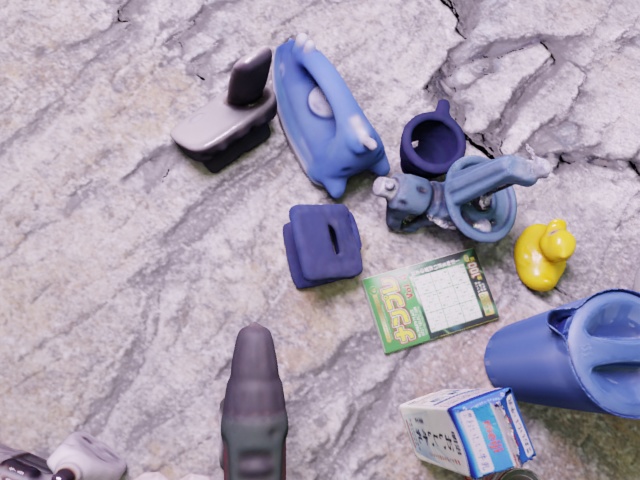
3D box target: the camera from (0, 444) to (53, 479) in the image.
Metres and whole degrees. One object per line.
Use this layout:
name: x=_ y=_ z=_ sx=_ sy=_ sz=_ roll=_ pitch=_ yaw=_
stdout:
camera: x=-0.365 y=0.301 z=0.622 sx=0.143 sy=0.100 sz=0.137 roll=23 pitch=73 yaw=-3

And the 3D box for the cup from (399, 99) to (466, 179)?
cup: x=0.154 y=-0.136 z=0.824 sx=0.092 sy=0.095 sz=0.118 roll=17 pitch=74 yaw=-4

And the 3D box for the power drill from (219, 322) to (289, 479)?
power drill: x=-0.076 y=0.216 z=0.636 sx=0.076 sy=0.208 sz=0.229 roll=-1 pitch=76 yaw=-9

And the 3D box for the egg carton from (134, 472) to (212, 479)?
egg carton: x=-0.176 y=0.347 z=0.658 sx=0.107 sy=0.069 sz=0.150 roll=6 pitch=75 yaw=-8

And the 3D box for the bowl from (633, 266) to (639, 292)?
bowl: x=0.524 y=0.085 z=0.839 sx=0.167 sy=0.074 sz=0.167 roll=2 pitch=75 yaw=-9

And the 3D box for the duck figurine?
duck figurine: x=0.329 y=0.019 z=0.818 sx=0.077 sy=0.086 sz=0.104 roll=13 pitch=74 yaw=-6

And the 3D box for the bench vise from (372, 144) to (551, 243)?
bench vise: x=0.183 y=-0.053 z=0.742 sx=0.207 sy=0.219 sz=0.121 roll=-11 pitch=78 yaw=-12

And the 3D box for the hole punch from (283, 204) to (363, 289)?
hole punch: x=0.007 y=0.003 z=0.766 sx=0.101 sy=0.091 sz=0.108 roll=-11 pitch=78 yaw=-12

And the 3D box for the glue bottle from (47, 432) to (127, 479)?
glue bottle: x=-0.259 y=0.245 z=0.617 sx=0.078 sy=0.173 sz=0.037 roll=37 pitch=73 yaw=2

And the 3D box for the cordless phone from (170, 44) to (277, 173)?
cordless phone: x=-0.123 y=-0.178 z=0.742 sx=0.148 sy=0.185 sz=0.094 roll=-42 pitch=85 yaw=-16

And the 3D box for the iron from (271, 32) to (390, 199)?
iron: x=0.004 y=-0.196 z=0.790 sx=0.119 sy=0.141 sz=0.258 roll=-27 pitch=82 yaw=-15
